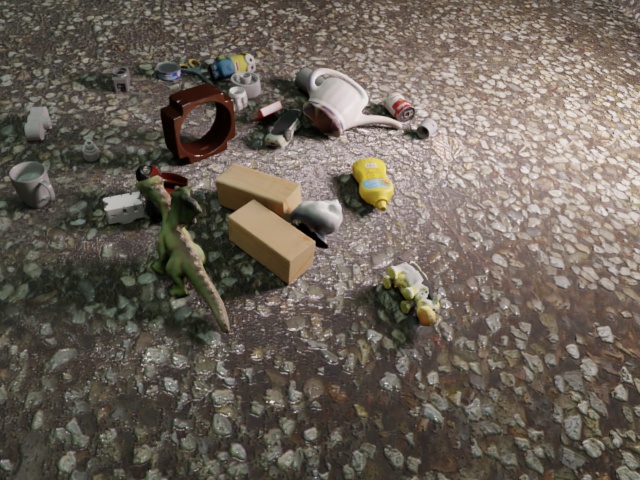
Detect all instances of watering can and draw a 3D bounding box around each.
[{"bbox_3d":[0.090,-0.419,1.674,0.348,0.102,0.228,37,64,0],"label":"watering can"}]

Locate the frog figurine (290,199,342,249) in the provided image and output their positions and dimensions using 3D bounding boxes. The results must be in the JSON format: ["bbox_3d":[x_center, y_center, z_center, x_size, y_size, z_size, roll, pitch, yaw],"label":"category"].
[{"bbox_3d":[0.004,-0.066,1.317,0.137,0.121,0.162,-8,35,46],"label":"frog figurine"}]

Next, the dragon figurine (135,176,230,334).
[{"bbox_3d":[-0.300,-0.003,1.143,0.123,0.237,0.416,-24,50,-33],"label":"dragon figurine"}]
